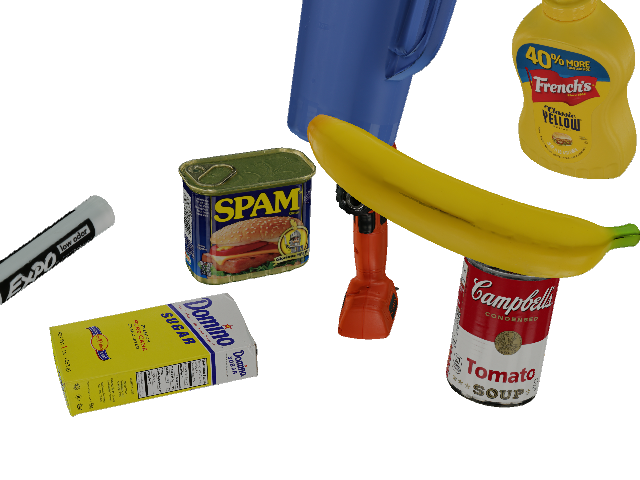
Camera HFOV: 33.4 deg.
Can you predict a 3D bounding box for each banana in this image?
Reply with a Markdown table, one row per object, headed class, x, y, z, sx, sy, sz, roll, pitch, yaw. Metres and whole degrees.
| class | x | y | z | sx | sy | sz | roll | pitch | yaw |
| --- | --- | --- | --- | --- | --- | --- | --- | --- | --- |
| banana | 0.068 | -0.021 | 0.574 | 0.198 | 0.037 | 0.069 | 23 | 20 | 18 |

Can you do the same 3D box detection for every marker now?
| class | x | y | z | sx | sy | sz | roll | pitch | yaw |
| --- | --- | --- | --- | --- | --- | --- | --- | --- | --- |
| marker | -0.150 | 0.015 | 0.530 | 0.020 | 0.020 | 0.120 | 0 | 31 | 42 |

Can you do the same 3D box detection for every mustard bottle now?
| class | x | y | z | sx | sy | sz | roll | pitch | yaw |
| --- | --- | --- | --- | --- | --- | --- | --- | --- | --- |
| mustard bottle | 0.202 | -0.136 | 0.851 | 0.096 | 0.058 | 0.191 | 21 | -33 | 31 |

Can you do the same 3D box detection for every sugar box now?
| class | x | y | z | sx | sy | sz | roll | pitch | yaw |
| --- | --- | --- | --- | --- | --- | --- | --- | --- | --- |
| sugar box | -0.155 | 0.102 | 0.989 | 0.176 | 0.048 | 0.093 | -13 | 34 | -16 |

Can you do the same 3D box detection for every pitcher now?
| class | x | y | z | sx | sy | sz | roll | pitch | yaw |
| --- | --- | --- | --- | --- | --- | --- | --- | --- | --- |
| pitcher | 0.048 | -0.207 | 1.003 | 0.145 | 0.243 | 0.149 | 12 | 17 | 1 |

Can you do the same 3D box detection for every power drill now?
| class | x | y | z | sx | sy | sz | roll | pitch | yaw |
| --- | --- | --- | --- | --- | --- | --- | --- | --- | --- |
| power drill | 0.046 | -0.002 | 1.045 | 0.057 | 0.188 | 0.184 | 4 | 20 | 10 |

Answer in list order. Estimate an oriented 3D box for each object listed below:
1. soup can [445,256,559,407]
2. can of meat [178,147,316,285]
| class | x | y | z | sx | sy | sz | roll | pitch | yaw |
| --- | --- | --- | --- | --- | --- | --- | --- | --- | --- |
| soup can | 0.128 | 0.057 | 0.752 | 0.068 | 0.102 | 0.068 | 5 | 22 | -2 |
| can of meat | -0.056 | -0.019 | 0.827 | 0.102 | 0.084 | 0.057 | -10 | 31 | -21 |
